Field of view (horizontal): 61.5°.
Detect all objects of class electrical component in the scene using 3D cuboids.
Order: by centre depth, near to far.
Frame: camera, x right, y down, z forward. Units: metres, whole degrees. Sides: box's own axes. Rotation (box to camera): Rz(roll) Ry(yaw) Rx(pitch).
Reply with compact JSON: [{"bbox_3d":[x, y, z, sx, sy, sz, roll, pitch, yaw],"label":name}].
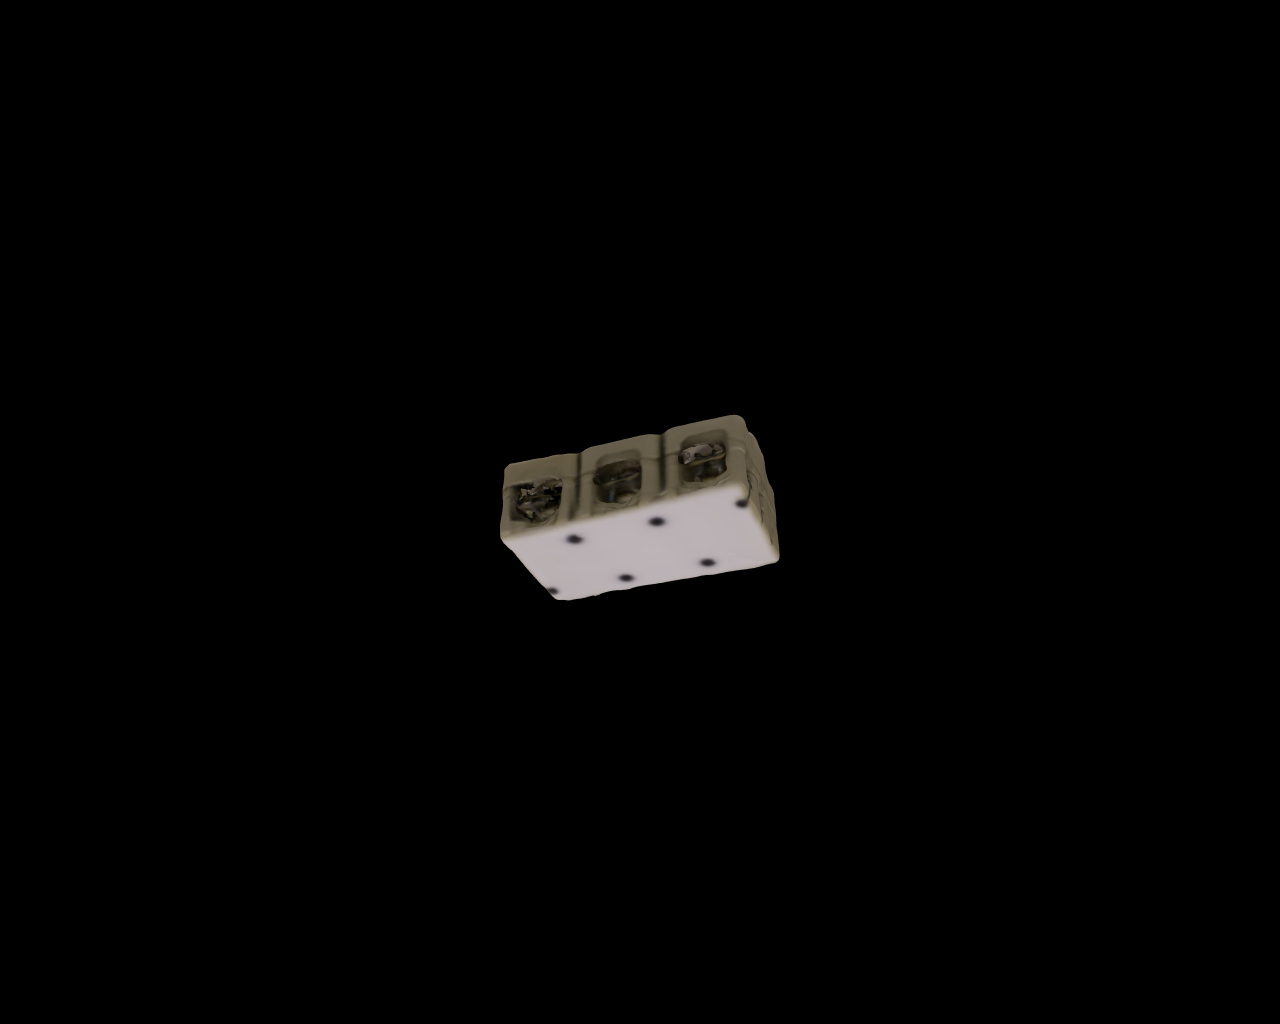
[{"bbox_3d":[0.001,-0.003,0.650,0.150,0.062,0.089,-11,-35,16],"label":"electrical component"}]
